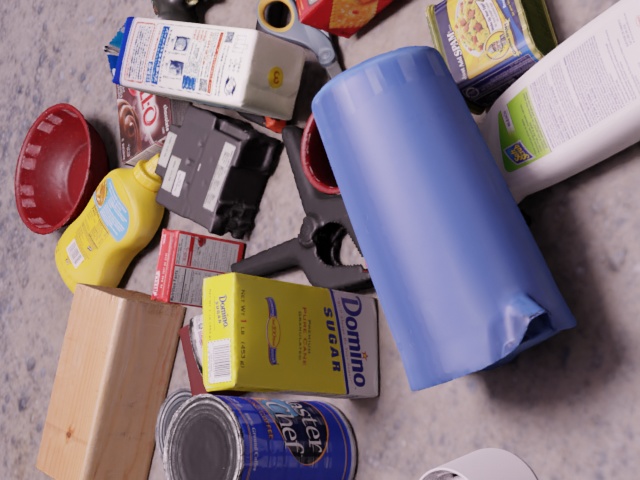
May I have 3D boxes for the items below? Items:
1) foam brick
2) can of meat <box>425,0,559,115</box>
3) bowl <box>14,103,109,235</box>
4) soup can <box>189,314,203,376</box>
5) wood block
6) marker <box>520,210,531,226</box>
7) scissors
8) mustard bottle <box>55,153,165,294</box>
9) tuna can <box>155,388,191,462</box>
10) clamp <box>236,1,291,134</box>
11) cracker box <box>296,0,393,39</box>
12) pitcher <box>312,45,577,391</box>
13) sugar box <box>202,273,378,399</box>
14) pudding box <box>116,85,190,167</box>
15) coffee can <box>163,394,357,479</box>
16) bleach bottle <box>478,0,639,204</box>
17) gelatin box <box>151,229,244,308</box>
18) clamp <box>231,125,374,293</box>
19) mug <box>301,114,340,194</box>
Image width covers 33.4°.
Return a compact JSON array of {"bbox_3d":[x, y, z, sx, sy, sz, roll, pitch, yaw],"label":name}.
[{"bbox_3d":[-0.099,0.117,1.062,0.053,0.051,0.078,-31,62,34],"label":"foam brick"},{"bbox_3d":[0.144,-0.169,0.883,0.084,0.057,0.102,-28,64,35],"label":"can of meat"},{"bbox_3d":[-0.306,-0.082,1.300,0.162,0.055,0.162,-11,75,42],"label":"bowl"},{"bbox_3d":[-0.063,0.090,0.989,0.102,0.068,0.068,-16,66,4],"label":"soup can"},{"bbox_3d":[-0.226,0.158,1.151,0.091,0.090,0.206,14,91,44],"label":"wood block"},{"bbox_3d":[0.123,-0.011,0.896,0.121,0.020,0.020,-7,77,43],"label":"marker"},{"bbox_3d":[-0.012,-0.180,1.046,0.096,0.016,0.202,-12,72,17],"label":"scissors"},{"bbox_3d":[-0.227,-0.023,1.210,0.192,0.058,0.096,-50,53,25],"label":"mustard bottle"},{"bbox_3d":[-0.128,0.195,1.087,0.086,0.033,0.086,-11,74,42],"label":"tuna can"},{"bbox_3d":[-0.073,-0.178,1.107,0.120,0.039,0.171,-30,58,37],"label":"clamp"},{"bbox_3d":[0.057,-0.311,0.968,0.214,0.071,0.164,-34,57,42],"label":"cracker box"},{"bbox_3d":[0.082,-0.015,0.816,0.149,0.144,0.243,-25,84,24],"label":"pitcher"},{"bbox_3d":[-0.021,0.085,0.906,0.048,0.175,0.093,-13,74,44],"label":"sugar box"},{"bbox_3d":[-0.188,-0.149,1.212,0.090,0.039,0.113,-27,64,37],"label":"pudding box"},{"bbox_3d":[-0.051,0.190,0.939,0.103,0.140,0.103,-11,74,43],"label":"coffee can"},{"bbox_3d":[0.185,-0.101,0.826,0.251,0.067,0.102,-31,64,38],"label":"bleach bottle"},{"bbox_3d":[-0.123,0.031,1.076,0.030,0.089,0.073,5,85,47],"label":"gelatin box"},{"bbox_3d":[-0.007,0.001,1.007,0.210,0.036,0.165,40,111,45],"label":"clamp"},{"bbox_3d":[0.046,-0.068,0.939,0.093,0.081,0.117,-30,62,36],"label":"mug"}]
